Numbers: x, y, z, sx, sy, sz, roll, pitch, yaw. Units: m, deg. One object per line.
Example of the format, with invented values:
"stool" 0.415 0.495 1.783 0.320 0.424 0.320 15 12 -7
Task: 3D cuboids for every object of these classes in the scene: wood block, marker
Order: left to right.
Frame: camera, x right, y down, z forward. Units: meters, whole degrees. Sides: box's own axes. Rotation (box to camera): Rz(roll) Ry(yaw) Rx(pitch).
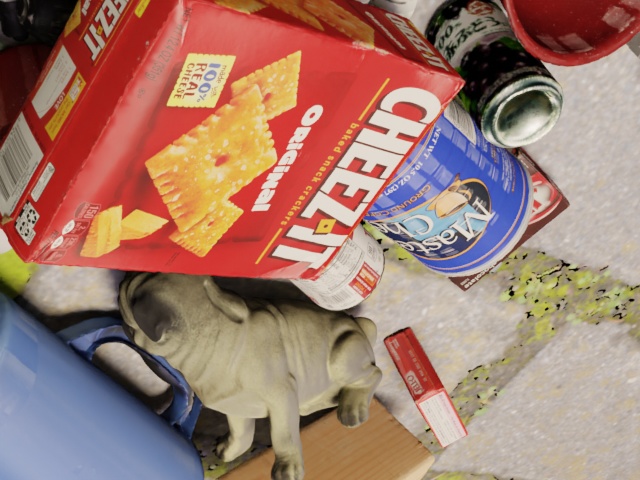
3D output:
"marker" -0.172 -0.158 0.565 0.020 0.020 0.121 -14 136 -12
"wood block" -0.006 0.218 0.898 0.205 0.091 0.090 -19 145 -50

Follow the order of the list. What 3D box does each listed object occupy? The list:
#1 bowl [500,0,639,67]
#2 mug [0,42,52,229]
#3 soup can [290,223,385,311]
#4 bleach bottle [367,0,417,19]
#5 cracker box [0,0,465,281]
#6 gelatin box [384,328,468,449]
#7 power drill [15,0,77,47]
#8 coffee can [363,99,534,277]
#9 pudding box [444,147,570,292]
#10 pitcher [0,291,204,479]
"bowl" 0.155 -0.190 0.645 0.161 0.055 0.162 -19 127 -28
"mug" -0.149 -0.066 0.621 0.117 0.081 0.093 -26 137 0
"soup can" -0.005 0.001 0.765 0.068 0.068 0.102 -36 137 11
"bleach bottle" 0.076 -0.232 0.581 0.102 0.068 0.251 -5 136 -22
"cracker box" -0.045 -0.058 0.570 0.213 0.072 0.164 6 129 -47
"gelatin box" 0.092 0.130 0.933 0.030 0.073 0.089 -29 137 2
"power drill" -0.050 -0.159 0.559 0.184 0.057 0.188 -4 154 -33
"coffee can" 0.067 -0.048 0.725 0.103 0.103 0.140 -41 135 16
"pudding box" 0.126 -0.021 0.827 0.114 0.039 0.090 -40 137 16
"pitcher" -0.191 0.132 0.775 0.145 0.149 0.242 -19 136 15
